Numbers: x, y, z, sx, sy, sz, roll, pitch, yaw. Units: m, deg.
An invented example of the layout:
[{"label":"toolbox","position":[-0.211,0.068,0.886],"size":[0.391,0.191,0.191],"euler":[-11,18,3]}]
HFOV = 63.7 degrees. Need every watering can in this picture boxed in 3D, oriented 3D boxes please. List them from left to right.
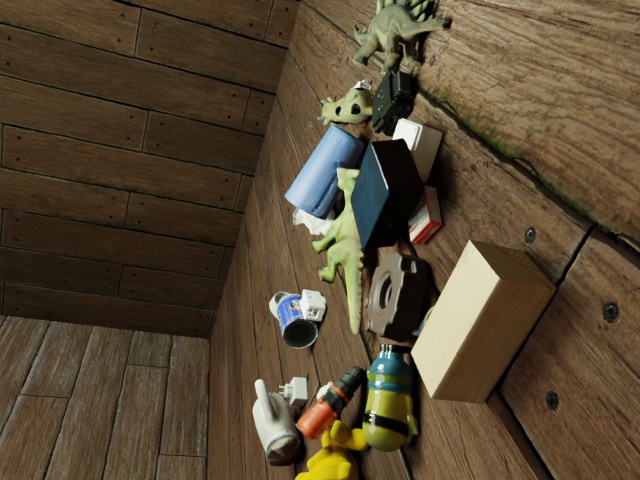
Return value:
[{"label":"watering can","position":[-0.123,0.543,1.485],"size":[0.339,0.104,0.229],"euler":[80,166,-47]}]

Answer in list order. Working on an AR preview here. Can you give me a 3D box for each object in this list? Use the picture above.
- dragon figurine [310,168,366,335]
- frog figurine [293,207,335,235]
[{"label":"dragon figurine","position":[0.094,-0.013,1.187],"size":[0.238,0.122,0.420],"euler":[-56,36,34]},{"label":"frog figurine","position":[0.005,-0.078,1.542],"size":[0.161,0.122,0.137],"euler":[25,97,36]}]
